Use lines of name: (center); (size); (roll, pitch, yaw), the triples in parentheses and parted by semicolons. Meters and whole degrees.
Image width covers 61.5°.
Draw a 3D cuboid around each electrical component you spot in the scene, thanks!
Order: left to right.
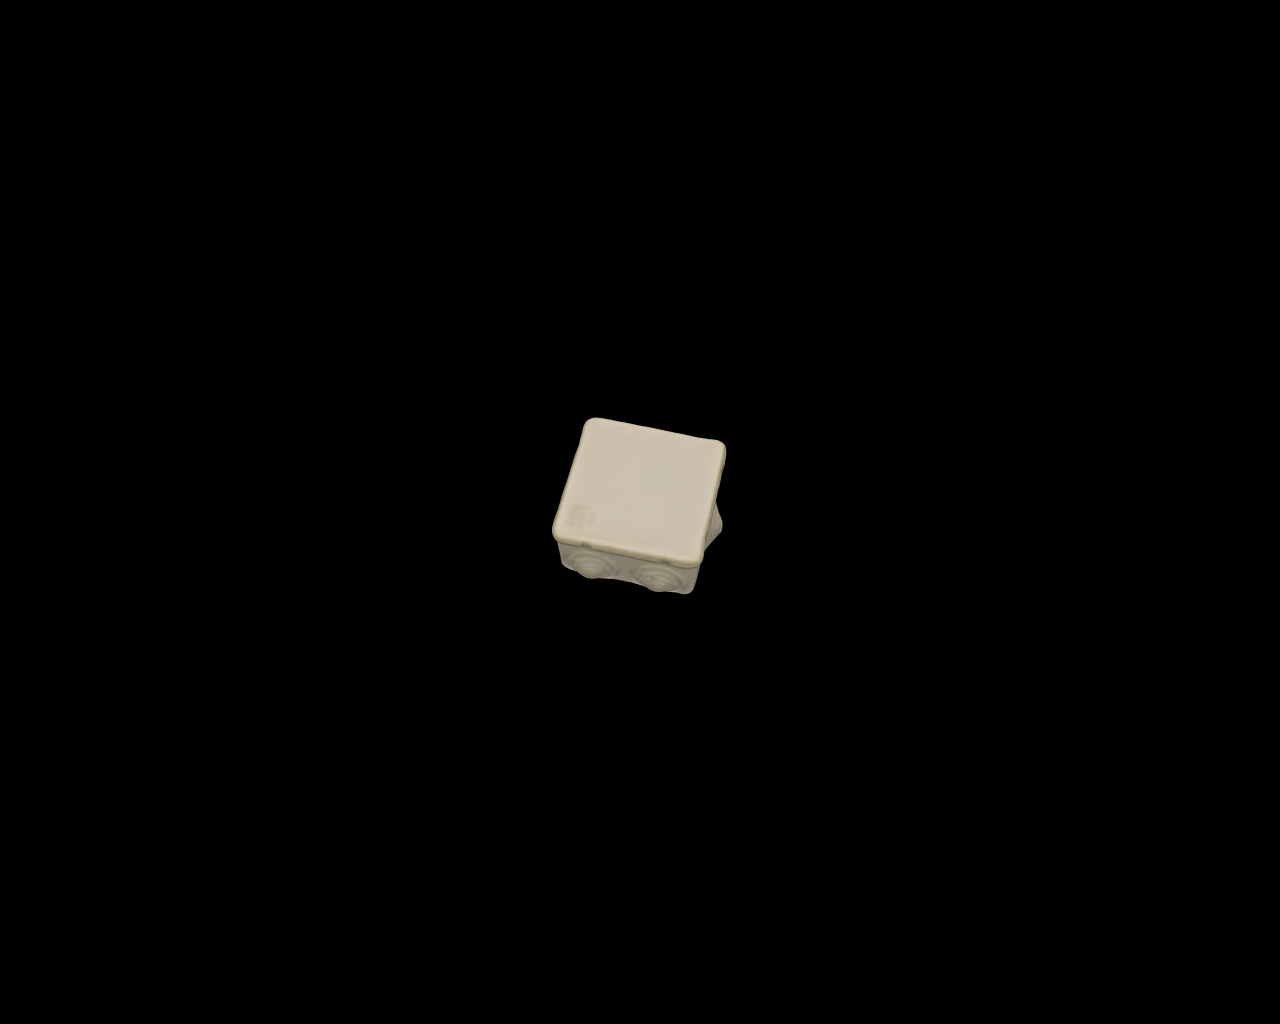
electrical component: (0.001, -0.003, 0.650); (0.100, 0.100, 0.048); (11, -30, 7)
